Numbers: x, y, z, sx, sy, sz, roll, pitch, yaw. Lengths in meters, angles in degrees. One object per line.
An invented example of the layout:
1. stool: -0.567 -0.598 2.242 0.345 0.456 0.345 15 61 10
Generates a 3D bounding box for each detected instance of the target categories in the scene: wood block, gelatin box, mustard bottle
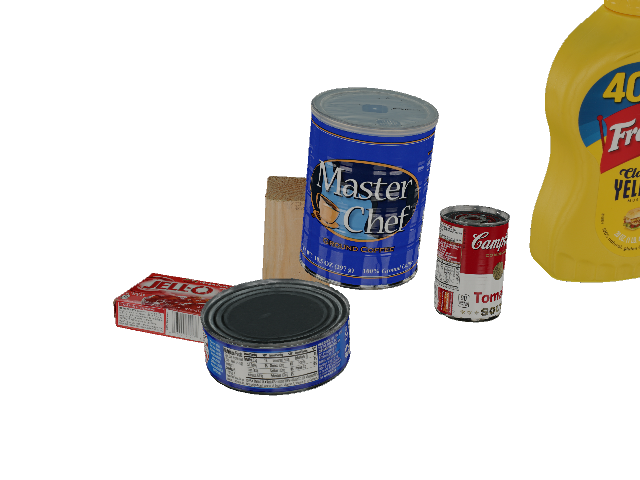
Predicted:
1. wood block: -0.031 0.028 1.401 0.090 0.206 0.091 3 23 -2
2. gelatin box: -0.127 0.058 0.947 0.089 0.030 0.073 9 20 17
3. mustard bottle: 0.175 -0.072 0.608 0.096 0.192 0.058 -7 28 -12

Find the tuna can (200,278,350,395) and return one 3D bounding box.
1. tuna can: -0.025 0.054 0.615 0.086 0.034 0.086 -2 22 1

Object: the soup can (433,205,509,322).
1. soup can: 0.149 0.022 1.058 0.068 0.102 0.068 2 16 -1

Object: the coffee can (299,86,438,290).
1. coffee can: 0.038 -0.044 0.882 0.103 0.140 0.103 4 25 -2
